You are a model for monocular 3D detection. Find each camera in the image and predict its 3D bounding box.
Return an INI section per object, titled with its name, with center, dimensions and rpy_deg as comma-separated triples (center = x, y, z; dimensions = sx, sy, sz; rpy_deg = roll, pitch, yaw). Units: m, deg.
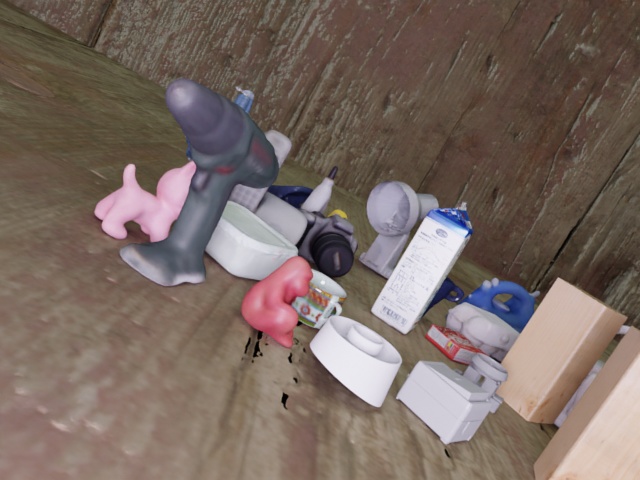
[camera]
center = 0.010, 0.004, 1.038
dimensions = 0.143, 0.101, 0.136
rpy_deg = 27, 10, -15

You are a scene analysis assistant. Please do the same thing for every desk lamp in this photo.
[desk lamp]
center = 0.178, -0.023, 1.312
dimensions = 0.117, 0.213, 0.204
rpy_deg = 37, 12, 35

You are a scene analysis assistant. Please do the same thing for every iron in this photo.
[iron]
center = 0.402, 0.149, 1.299
dimensions = 0.259, 0.141, 0.118
rpy_deg = 22, 13, -38

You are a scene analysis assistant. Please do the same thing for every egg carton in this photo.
[egg carton]
center = 0.320, 0.182, 1.121
dimensions = 0.151, 0.069, 0.107
rpy_deg = 23, 12, -33

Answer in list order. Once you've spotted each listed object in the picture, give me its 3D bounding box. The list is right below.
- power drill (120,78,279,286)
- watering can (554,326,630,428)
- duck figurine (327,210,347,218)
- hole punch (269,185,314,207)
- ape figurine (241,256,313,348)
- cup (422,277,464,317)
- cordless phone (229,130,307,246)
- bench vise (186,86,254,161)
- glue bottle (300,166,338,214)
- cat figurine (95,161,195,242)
[power drill]
center = -0.131, -0.056, 0.634
dimensions = 0.075, 0.208, 0.230
rpy_deg = 32, 10, 16
[watering can]
center = 0.459, 0.226, 0.933
dimensions = 0.100, 0.194, 0.173
rpy_deg = 32, 10, 14
[duck figurine]
center = 0.030, -0.028, 1.292
dimensions = 0.077, 0.086, 0.104
rpy_deg = 28, 10, -8
[hole punch]
center = -0.075, -0.100, 1.337
dimensions = 0.100, 0.091, 0.109
rpy_deg = 35, 11, 27
[ape figurine]
center = -0.040, 0.061, 0.646
dimensions = 0.076, 0.092, 0.078
rpy_deg = 31, 10, 8
[cup]
center = 0.208, 0.107, 1.101
dimensions = 0.118, 0.095, 0.091
rpy_deg = 29, 10, -2
[cordless phone]
center = -0.076, -0.076, 0.953
dimensions = 0.147, 0.185, 0.094
rpy_deg = 29, 10, -4
[bench vise]
center = -0.161, -0.152, 0.986
dimensions = 0.122, 0.219, 0.206
rpy_deg = 24, 11, -28
[glue bottle]
center = -0.007, -0.072, 1.154
dimensions = 0.037, 0.173, 0.078
rpy_deg = 32, 10, 12
[cat figurine]
center = -0.194, -0.054, 0.709
dimensions = 0.128, 0.117, 0.067
rpy_deg = 19, 15, -46
